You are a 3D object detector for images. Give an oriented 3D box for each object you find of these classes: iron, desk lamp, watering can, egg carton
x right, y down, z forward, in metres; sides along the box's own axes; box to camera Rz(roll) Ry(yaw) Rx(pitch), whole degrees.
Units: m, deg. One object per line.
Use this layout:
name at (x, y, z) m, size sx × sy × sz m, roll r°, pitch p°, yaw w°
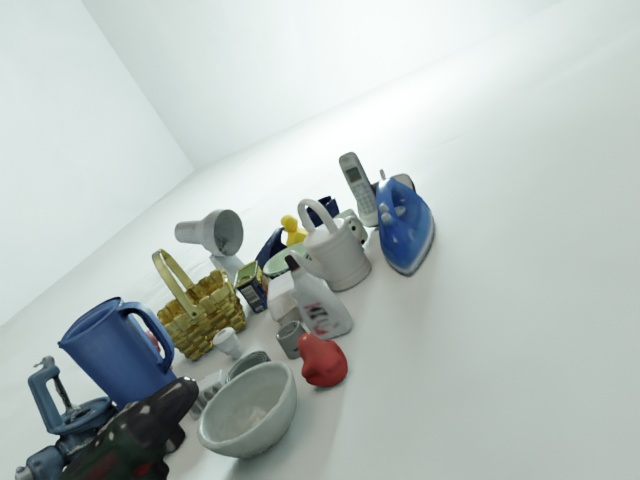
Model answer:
iron at (0.150, -0.046, 1.142) m, size 0.118 × 0.142 × 0.258 m, roll -25°, pitch 20°, yaw 18°
desk lamp at (-0.270, 0.030, 1.478) m, size 0.202 × 0.214 × 0.118 m, roll -16°, pitch 25°, yaw 37°
watering can at (0.012, 0.004, 1.147) m, size 0.100 × 0.194 × 0.173 m, roll -14°, pitch 26°, yaw 40°
egg carton at (-0.054, 0.113, 1.171) m, size 0.107 × 0.069 × 0.150 m, roll -30°, pitch 19°, yaw 6°

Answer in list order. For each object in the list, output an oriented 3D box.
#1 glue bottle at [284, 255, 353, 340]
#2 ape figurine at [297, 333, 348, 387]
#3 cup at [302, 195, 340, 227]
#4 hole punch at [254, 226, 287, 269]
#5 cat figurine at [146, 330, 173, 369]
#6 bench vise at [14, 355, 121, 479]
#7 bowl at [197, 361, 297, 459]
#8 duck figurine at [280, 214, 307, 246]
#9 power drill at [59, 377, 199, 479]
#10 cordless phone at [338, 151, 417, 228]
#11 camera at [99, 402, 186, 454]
glue bottle at (-0.014, 0.097, 0.993) m, size 0.078 × 0.173 × 0.037 m, roll -23°, pitch 21°, yaw 24°
ape figurine at (-0.003, 0.181, 0.894) m, size 0.078 × 0.092 × 0.076 m, roll -38°, pitch 20°, yaw -17°
cup at (0.010, -0.042, 1.411) m, size 0.091 × 0.095 × 0.118 m, roll -9°, pitch 29°, yaw 47°
hole punch at (-0.124, 0.030, 1.443) m, size 0.101 × 0.091 × 0.109 m, roll -21°, pitch 22°, yaw 27°
cat figurine at (-0.387, 0.258, 1.243) m, size 0.067 × 0.118 × 0.128 m, roll -13°, pitch 26°, yaw 41°
bench vise at (-0.463, 0.330, 1.028) m, size 0.121 × 0.220 × 0.207 m, roll -21°, pitch 22°, yaw 27°
bowl at (-0.095, 0.265, 0.856) m, size 0.167 × 0.075 × 0.167 m, roll -28°, pitch 20°, yaw 11°
duck figurine at (-0.071, -0.027, 1.510) m, size 0.077 × 0.086 × 0.104 m, roll -34°, pitch 20°, yaw -7°
power drill at (-0.204, 0.302, 0.725) m, size 0.229 × 0.209 × 0.075 m, roll -32°, pitch 20°, yaw -1°
cordless phone at (0.130, -0.130, 1.309) m, size 0.147 × 0.185 × 0.094 m, roll -21°, pitch 22°, yaw 27°
camera at (-0.325, 0.348, 0.958) m, size 0.142 × 0.101 × 0.137 m, roll -20°, pitch 22°, yaw 29°
